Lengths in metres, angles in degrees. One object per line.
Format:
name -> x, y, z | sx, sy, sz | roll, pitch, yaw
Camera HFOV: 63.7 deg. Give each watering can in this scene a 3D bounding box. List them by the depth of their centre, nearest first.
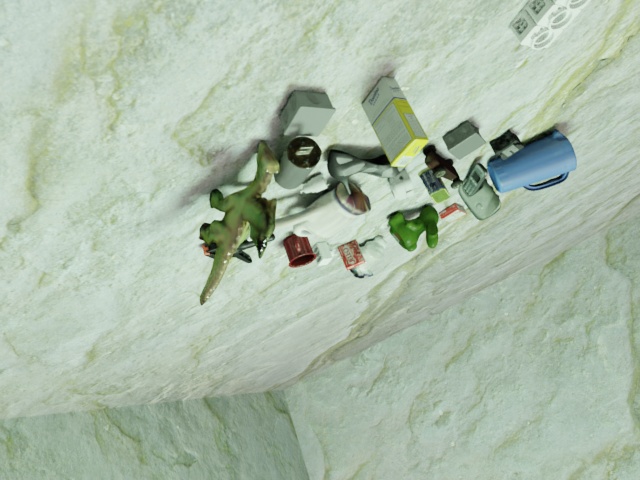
watering can -> 0.004, -0.072, 1.431 | 0.221, 0.105, 0.348 | -36, 160, 29

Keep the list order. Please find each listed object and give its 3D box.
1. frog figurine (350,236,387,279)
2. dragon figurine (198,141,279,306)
frog figurine -> 0.168, 0.051, 1.890 | 0.137, 0.124, 0.158 | 12, 104, -37
dragon figurine -> -0.178, -0.022, 1.174 | 0.122, 0.411, 0.243 | 14, 179, -29
